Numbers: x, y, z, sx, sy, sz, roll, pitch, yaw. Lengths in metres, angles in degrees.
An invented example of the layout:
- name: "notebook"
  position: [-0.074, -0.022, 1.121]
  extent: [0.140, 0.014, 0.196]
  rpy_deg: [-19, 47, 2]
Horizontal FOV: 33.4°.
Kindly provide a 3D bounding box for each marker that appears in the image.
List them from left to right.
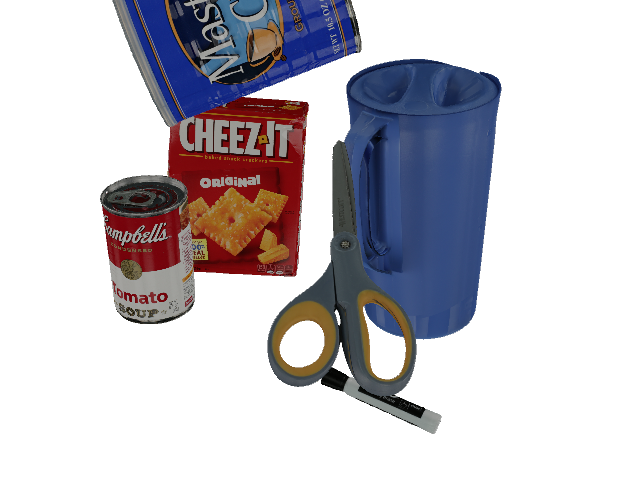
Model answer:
- name: "marker"
  position: [0.053, 0.147, 0.991]
  extent: [0.121, 0.020, 0.020]
  rpy_deg: [22, 6, 16]

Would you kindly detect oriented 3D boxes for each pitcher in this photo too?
- name: "pitcher"
  position: [0.085, -0.030, 0.968]
  extent: [0.149, 0.243, 0.145]
  rpy_deg: [-5, 29, -5]

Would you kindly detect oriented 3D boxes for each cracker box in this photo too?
- name: "cracker box"
  position: [-0.103, -0.065, 1.314]
  extent: [0.164, 0.214, 0.072]
  rpy_deg: [4, 22, 0]

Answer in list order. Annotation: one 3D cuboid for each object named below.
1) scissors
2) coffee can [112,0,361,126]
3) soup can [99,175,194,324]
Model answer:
- name: "scissors"
  position: [-0.001, 0.016, 0.668]
  extent: [0.096, 0.202, 0.016]
  rpy_deg: [-14, -39, -9]
- name: "coffee can"
  position: [-0.056, -0.149, 0.712]
  extent: [0.140, 0.103, 0.103]
  rpy_deg: [-22, 0, -1]
- name: "soup can"
  position: [-0.137, 0.007, 0.857]
  extent: [0.068, 0.102, 0.068]
  rpy_deg: [-1, 29, 0]
